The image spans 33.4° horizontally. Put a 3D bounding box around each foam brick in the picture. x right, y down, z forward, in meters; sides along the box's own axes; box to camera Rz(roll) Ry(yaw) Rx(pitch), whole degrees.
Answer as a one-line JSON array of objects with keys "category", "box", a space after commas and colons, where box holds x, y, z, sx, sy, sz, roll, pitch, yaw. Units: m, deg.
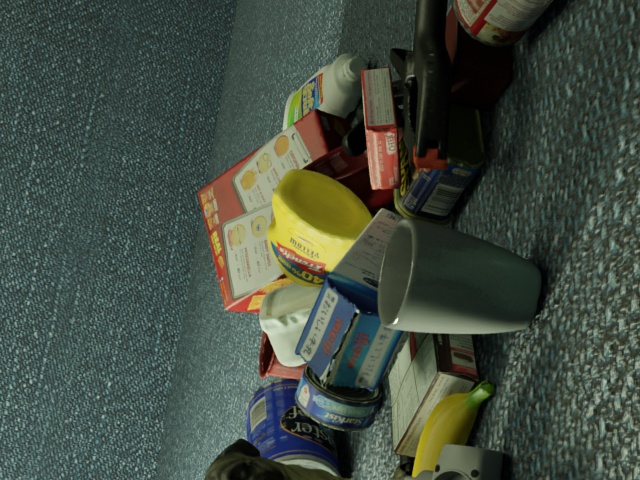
[{"category": "foam brick", "box": [0.135, -0.163, 0.943, 0.053, 0.051, 0.078, 121, 158, -59]}]

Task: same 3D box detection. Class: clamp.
[{"category": "clamp", "box": [0.088, -0.141, 0.919, 0.165, 0.036, 0.210, 105, 168, -62]}, {"category": "clamp", "box": [0.068, -0.134, 1.125, 0.171, 0.120, 0.039, -121, 6, -77]}]

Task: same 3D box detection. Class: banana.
[{"category": "banana", "box": [0.093, 0.204, 0.830, 0.070, 0.037, 0.198, 162, 118, -76]}]

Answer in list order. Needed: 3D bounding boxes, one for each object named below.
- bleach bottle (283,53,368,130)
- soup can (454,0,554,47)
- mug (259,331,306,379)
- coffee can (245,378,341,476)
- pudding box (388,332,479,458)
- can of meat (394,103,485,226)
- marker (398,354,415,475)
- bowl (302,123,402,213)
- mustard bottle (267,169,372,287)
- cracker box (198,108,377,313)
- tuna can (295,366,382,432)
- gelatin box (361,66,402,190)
[{"category": "bleach bottle", "box": [0.013, -0.203, 1.501, 0.251, 0.068, 0.102, 141, 139, -67]}, {"category": "soup can", "box": [0.157, -0.208, 0.847, 0.102, 0.068, 0.068, 130, 149, -64]}, {"category": "mug", "box": [-0.028, 0.138, 1.322, 0.117, 0.081, 0.093, 117, 160, -50]}, {"category": "coffee can", "box": [-0.031, 0.238, 1.198, 0.140, 0.102, 0.103, -100, 25, -60]}, {"category": "pudding box", "box": [0.094, 0.118, 0.903, 0.090, 0.039, 0.114, -91, 16, -48]}, {"category": "can of meat", "box": [0.108, -0.078, 0.976, 0.084, 0.057, 0.102, 119, 159, -46]}, {"category": "marker", "box": [0.081, 0.156, 0.968, 0.020, 0.020, 0.121, 116, 161, -50]}, {"category": "bowl", "box": [0.048, -0.066, 1.109, 0.055, 0.162, 0.162, 64, 176, -14]}, {"category": "mustard bottle", "box": [-0.007, 0.002, 1.079, 0.058, 0.096, 0.192, -58, -6, -22]}, {"category": "cracker box", "box": [-0.038, -0.029, 1.259, 0.214, 0.071, 0.164, -31, 64, 35]}, {"category": "tuna can", "box": [0.019, 0.157, 1.086, 0.086, 0.086, 0.034, -109, 34, -67]}, {"category": "gelatin box", "box": [0.056, -0.101, 0.963, 0.089, 0.030, 0.073, -93, -4, -45]}]
